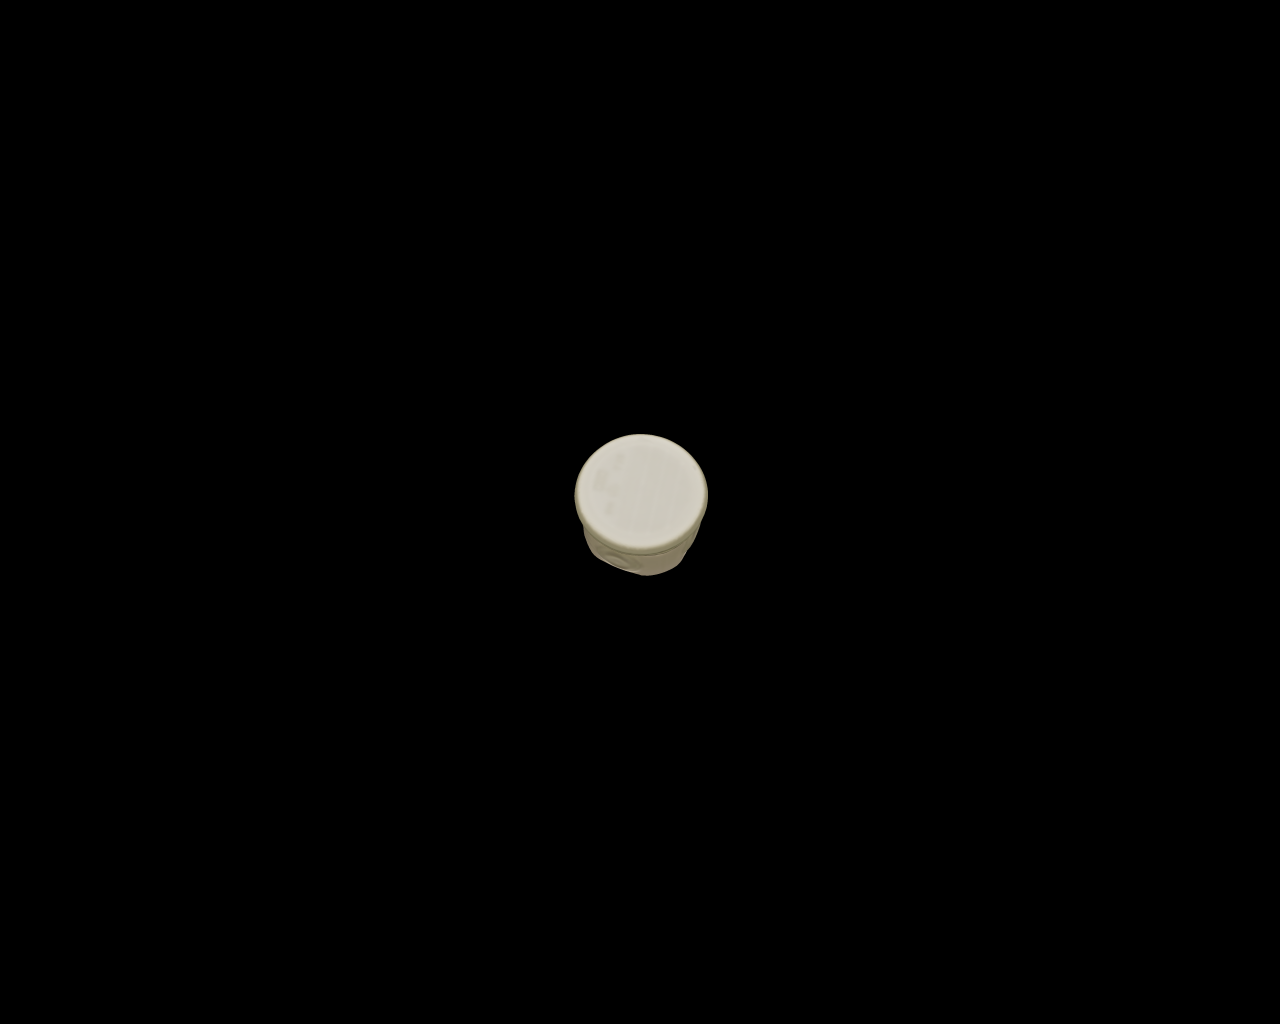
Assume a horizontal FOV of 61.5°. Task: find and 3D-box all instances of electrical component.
[{"bbox_3d":[0.001,-0.003,0.650,0.080,0.080,0.051,0,-27,0],"label":"electrical component"}]
